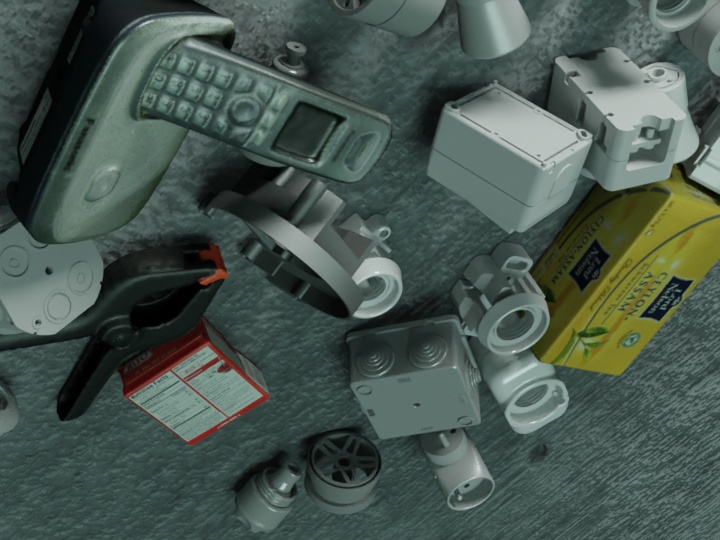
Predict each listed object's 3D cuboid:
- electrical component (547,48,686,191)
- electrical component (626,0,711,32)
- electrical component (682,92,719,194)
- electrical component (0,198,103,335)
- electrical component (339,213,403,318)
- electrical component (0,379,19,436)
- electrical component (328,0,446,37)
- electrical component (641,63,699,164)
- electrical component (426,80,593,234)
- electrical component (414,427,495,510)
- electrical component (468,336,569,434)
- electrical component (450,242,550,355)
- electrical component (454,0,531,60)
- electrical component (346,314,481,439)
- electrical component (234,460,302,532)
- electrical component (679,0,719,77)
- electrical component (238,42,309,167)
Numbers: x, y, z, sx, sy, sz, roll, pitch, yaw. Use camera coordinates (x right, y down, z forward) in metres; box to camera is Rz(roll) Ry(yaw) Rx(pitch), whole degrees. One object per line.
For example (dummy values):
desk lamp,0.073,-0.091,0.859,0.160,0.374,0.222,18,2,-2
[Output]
electrical component,0.165,-0.097,0.709,0.050,0.089,0.055,-13,134,-16
electrical component,0.185,-0.180,0.666,0.045,0.055,0.045,-14,135,-14
electrical component,0.292,-0.109,0.775,0.063,0.078,0.121,26,119,-8
electrical component,-0.194,-0.001,0.623,0.080,0.051,0.080,-6,98,-48
electrical component,0.000,0.000,0.742,0.066,0.055,0.048,-40,136,12
electrical component,-0.262,0.100,0.715,0.062,0.048,0.048,-38,136,20
electrical component,0.017,-0.161,0.602,0.047,0.055,0.055,12,124,-39
electrical component,0.213,-0.112,0.755,0.044,0.044,0.065,-25,132,-3
electrical component,0.089,-0.074,0.695,0.062,0.096,0.061,-31,146,-42
electrical component,0.074,0.150,0.904,0.043,0.077,0.079,-27,137,-1
electrical component,0.133,0.090,0.891,0.054,0.059,0.095,-30,137,2
electrical component,0.109,0.027,0.821,0.058,0.057,0.078,11,124,-34
electrical component,0.073,-0.164,0.636,0.044,0.044,0.065,-27,132,-1
electrical component,0.043,0.085,0.828,0.100,0.048,0.099,-11,139,13
electrical component,-0.073,0.184,0.887,0.043,0.043,0.062,22,117,-39
electrical component,0.273,-0.183,0.693,0.052,0.073,0.138,9,125,-33
electrical component,-0.048,-0.098,0.637,0.040,0.040,0.078,0,130,-27
